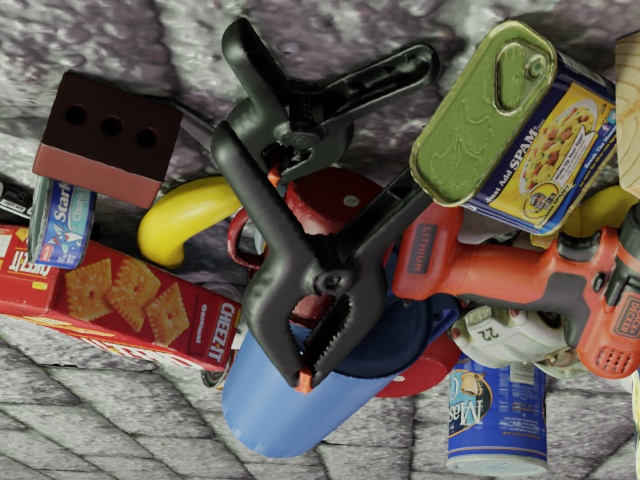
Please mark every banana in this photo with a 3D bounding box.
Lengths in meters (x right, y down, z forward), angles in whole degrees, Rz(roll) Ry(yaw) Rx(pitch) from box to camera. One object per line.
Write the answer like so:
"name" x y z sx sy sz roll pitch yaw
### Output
"banana" -0.105 -0.009 0.830 0.069 0.037 0.198 15 157 -27

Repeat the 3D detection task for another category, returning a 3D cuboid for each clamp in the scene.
"clamp" 0.013 0.009 0.653 0.164 0.036 0.210 -8 131 -16
"clamp" -0.001 -0.077 0.635 0.120 0.039 0.171 7 161 -5

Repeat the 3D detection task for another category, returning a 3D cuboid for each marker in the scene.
"marker" -0.220 -0.022 0.841 0.020 0.020 0.121 -11 155 34

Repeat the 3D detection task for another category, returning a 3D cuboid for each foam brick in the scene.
"foam brick" -0.132 -0.061 0.661 0.078 0.053 0.051 17 158 -12

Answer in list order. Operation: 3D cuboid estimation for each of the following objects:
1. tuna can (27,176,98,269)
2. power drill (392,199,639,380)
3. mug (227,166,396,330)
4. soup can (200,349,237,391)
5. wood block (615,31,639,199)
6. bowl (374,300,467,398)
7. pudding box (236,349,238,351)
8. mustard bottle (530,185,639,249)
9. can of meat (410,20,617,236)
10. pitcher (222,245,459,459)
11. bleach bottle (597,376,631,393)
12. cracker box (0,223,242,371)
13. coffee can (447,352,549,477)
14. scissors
"tuna can" -0.177 -0.023 0.736 0.033 0.086 0.086 10 159 -20
"power drill" 0.150 0.000 0.705 0.188 0.057 0.184 16 126 7
"mug" -0.005 0.001 0.728 0.117 0.093 0.082 12 123 -14
"soup can" -0.072 0.138 1.176 0.102 0.068 0.069 15 157 -30
"wood block" 0.260 -0.047 0.595 0.205 0.090 0.091 22 153 -39
"bowl" 0.075 0.111 1.046 0.162 0.055 0.162 -5 148 -3
"pudding box" -0.019 0.104 1.120 0.113 0.039 0.090 15 154 -35
"mustard bottle" 0.247 -0.003 0.755 0.192 0.058 0.096 1 150 7
"can of meat" 0.113 -0.057 0.587 0.083 0.057 0.102 18 113 -39
"pitcher" 0.003 0.101 0.921 0.149 0.144 0.243 34 146 1
"bleach bottle" 0.391 0.120 1.064 0.251 0.068 0.102 -13 154 42
"cracker box" -0.197 0.050 0.911 0.164 0.072 0.213 5 165 37
"coffee can" 0.185 0.169 1.112 0.103 0.140 0.103 3 160 1
"scissors" -0.049 -0.029 0.751 0.201 0.016 0.096 20 123 -39
